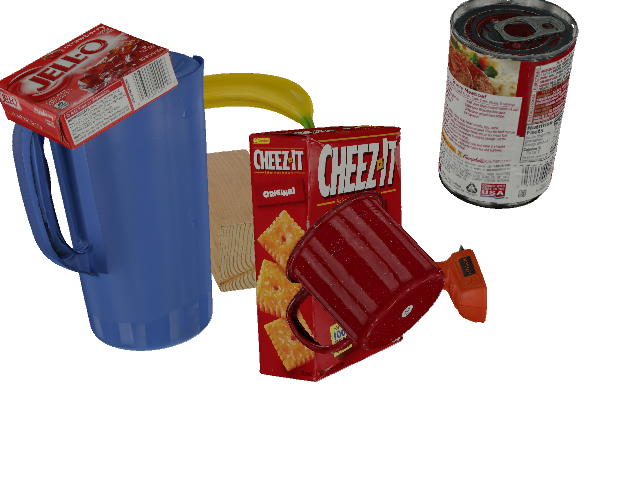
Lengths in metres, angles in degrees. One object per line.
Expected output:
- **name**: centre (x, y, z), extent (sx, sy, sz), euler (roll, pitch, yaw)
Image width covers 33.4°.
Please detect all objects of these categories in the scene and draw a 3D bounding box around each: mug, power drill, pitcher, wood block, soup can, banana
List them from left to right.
- **pitcher**: centre (-0.161, -0.031, 0.885), extent (0.149, 0.243, 0.145), euler (-6, 24, -6)
- **wood block**: centre (-0.107, -0.029, 1.324), extent (0.090, 0.090, 0.206), euler (-7, 30, -18)
- **banana**: centre (-0.089, -0.156, 1.163), extent (0.198, 0.037, 0.069), euler (9, 43, 18)
- **mug**: centre (0.026, 0.033, 0.773), extent (0.081, 0.117, 0.093), euler (48, 3, 22)
- **power drill**: centre (0.093, 0.062, 1.225), extent (0.187, 0.057, 0.184), euler (-1, 28, -1)
- **soup can**: centre (0.103, -0.077, 0.600), extent (0.068, 0.102, 0.068), euler (0, 40, 0)

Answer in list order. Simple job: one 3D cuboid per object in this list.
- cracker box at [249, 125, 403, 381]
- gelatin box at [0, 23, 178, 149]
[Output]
- **cracker box**: centre (0.012, 0.005, 0.976), extent (0.072, 0.214, 0.163), euler (4, 10, 33)
- **gelatin box**: centre (-0.147, -0.098, 0.669), extent (0.073, 0.030, 0.089), euler (26, 51, 38)
